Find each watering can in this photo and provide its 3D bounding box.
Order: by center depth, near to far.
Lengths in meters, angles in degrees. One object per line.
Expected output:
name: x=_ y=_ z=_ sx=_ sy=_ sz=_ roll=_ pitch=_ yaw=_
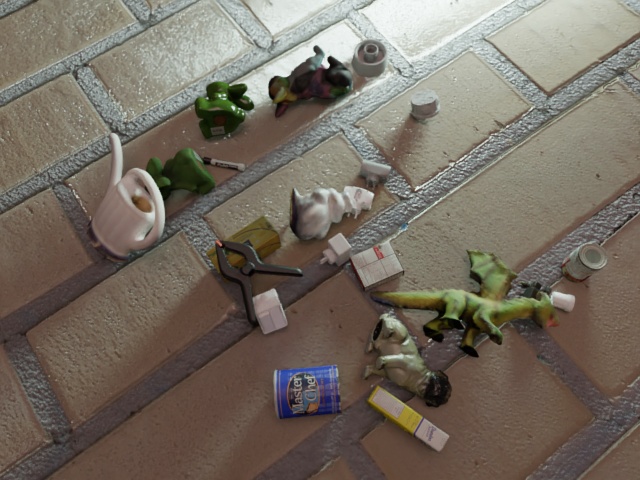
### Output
watering can: x=-0.497 y=-0.094 z=1.287 sx=0.353 sy=0.222 sz=0.103 roll=51 pitch=18 yaw=29

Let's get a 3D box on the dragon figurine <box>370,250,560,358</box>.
dragon figurine: x=0.347 y=0.124 z=1.213 sx=0.413 sy=0.247 sz=0.119 roll=24 pitch=-31 yaw=25

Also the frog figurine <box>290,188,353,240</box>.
frog figurine: x=0.004 y=-0.065 z=1.286 sx=0.159 sy=0.135 sz=0.125 roll=1 pitch=23 yaw=-3
